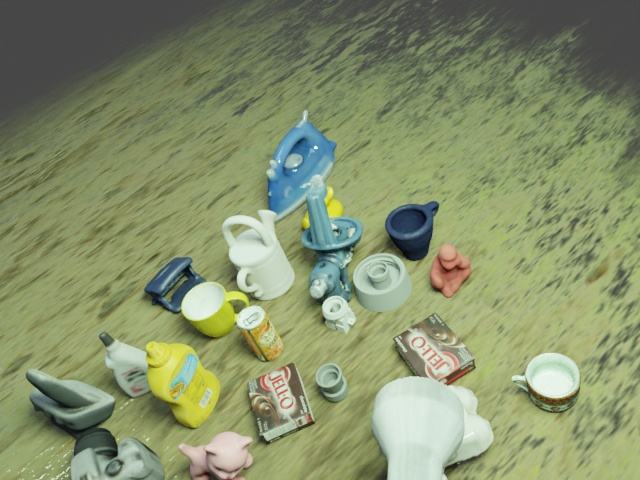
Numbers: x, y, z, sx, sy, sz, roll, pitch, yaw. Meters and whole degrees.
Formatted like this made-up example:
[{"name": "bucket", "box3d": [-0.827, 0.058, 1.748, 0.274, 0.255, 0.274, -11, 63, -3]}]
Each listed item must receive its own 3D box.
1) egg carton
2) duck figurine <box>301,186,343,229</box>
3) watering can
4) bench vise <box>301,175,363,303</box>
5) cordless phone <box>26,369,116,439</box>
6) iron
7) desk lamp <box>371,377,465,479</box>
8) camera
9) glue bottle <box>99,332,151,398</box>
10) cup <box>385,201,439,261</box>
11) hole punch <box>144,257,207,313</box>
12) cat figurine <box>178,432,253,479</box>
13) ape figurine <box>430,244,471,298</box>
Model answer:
[{"name": "egg carton", "box3d": [0.169, 0.280, 0.837, 0.150, 0.070, 0.107, -22, 43, 0]}, {"name": "duck figurine", "box3d": [-0.003, -0.072, 1.241, 0.105, 0.086, 0.077, -42, 47, -20]}, {"name": "watering can", "box3d": [-0.127, 0.017, 1.125, 0.101, 0.194, 0.172, -16, 44, 7]}, {"name": "bench vise", "box3d": [0.021, 0.001, 1.062, 0.121, 0.220, 0.207, -15, 44, 8]}, {"name": "cordless phone", "box3d": [-0.471, 0.267, 1.024, 0.147, 0.185, 0.094, 9, 51, 29]}, {"name": "iron", "box3d": [-0.066, -0.176, 1.329, 0.118, 0.142, 0.259, 11, 52, 30]}, {"name": "desk lamp", "box3d": [0.130, 0.309, 0.719, 0.117, 0.214, 0.203, -7, 45, 16]}, {"name": "camera", "box3d": [-0.351, 0.366, 0.940, 0.143, 0.101, 0.136, -31, 44, -9]}, {"name": "glue bottle", "box3d": [-0.348, 0.219, 1.031, 0.078, 0.173, 0.037, -28, 43, -6]}, {"name": "cup", "box3d": [0.187, -0.016, 1.102, 0.118, 0.095, 0.091, -37, 45, -15]}, {"name": "hole punch", "box3d": [-0.316, 0.085, 1.210, 0.100, 0.091, 0.109, 19, 57, 35]}, {"name": "cat figurine", "box3d": [-0.158, 0.333, 0.882, 0.127, 0.118, 0.067, -1, 47, 21]}, {"name": "ape figurine", "box3d": [0.231, 0.045, 1.027, 0.077, 0.092, 0.076, -15, 44, 8]}]
